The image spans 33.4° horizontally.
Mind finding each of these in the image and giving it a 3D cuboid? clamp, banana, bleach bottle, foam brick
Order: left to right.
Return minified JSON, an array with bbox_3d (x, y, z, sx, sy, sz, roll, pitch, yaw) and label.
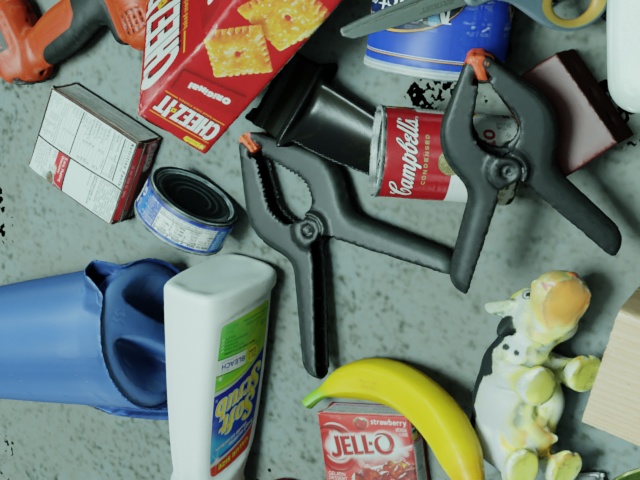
[{"bbox_3d":[-0.090,0.145,0.948,0.068,0.102,0.251,17,116,32],"label":"bleach bottle"},{"bbox_3d":[-0.006,0.001,0.888,0.210,0.036,0.165,48,112,14],"label":"clamp"},{"bbox_3d":[0.068,0.136,0.851,0.198,0.037,0.069,19,83,49],"label":"banana"},{"bbox_3d":[0.139,-0.048,0.727,0.120,0.039,0.171,-9,112,5],"label":"clamp"},{"bbox_3d":[0.175,-0.090,0.757,0.051,0.052,0.078,-37,84,31],"label":"foam brick"}]

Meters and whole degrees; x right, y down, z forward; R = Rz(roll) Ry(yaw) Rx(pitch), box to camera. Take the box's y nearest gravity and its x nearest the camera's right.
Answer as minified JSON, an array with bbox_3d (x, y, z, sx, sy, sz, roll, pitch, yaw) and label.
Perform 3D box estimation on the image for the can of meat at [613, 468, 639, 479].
[{"bbox_3d":[0.266,0.204,0.771,0.102,0.057,0.084,-27,85,31],"label":"can of meat"}]

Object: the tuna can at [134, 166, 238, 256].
[{"bbox_3d":[-0.114,-0.026,0.918,0.086,0.086,0.034,40,115,16],"label":"tuna can"}]

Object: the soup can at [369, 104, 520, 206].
[{"bbox_3d":[0.090,-0.061,0.780,0.102,0.068,0.068,4,106,-4],"label":"soup can"}]

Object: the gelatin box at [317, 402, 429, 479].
[{"bbox_3d":[0.045,0.178,0.906,0.089,0.030,0.073,-2,100,30],"label":"gelatin box"}]

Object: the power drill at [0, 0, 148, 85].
[{"bbox_3d":[-0.229,-0.233,0.952,0.188,0.057,0.184,-20,91,32],"label":"power drill"}]

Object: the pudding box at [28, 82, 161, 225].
[{"bbox_3d":[-0.210,-0.081,0.989,0.113,0.039,0.090,33,115,18],"label":"pudding box"}]

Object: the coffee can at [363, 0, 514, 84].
[{"bbox_3d":[0.090,-0.188,0.754,0.103,0.102,0.140,15,108,26],"label":"coffee can"}]

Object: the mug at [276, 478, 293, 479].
[{"bbox_3d":[-0.037,0.254,0.941,0.093,0.081,0.117,40,118,16],"label":"mug"}]

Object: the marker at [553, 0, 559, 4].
[{"bbox_3d":[0.195,-0.199,0.740,0.121,0.020,0.020,-34,84,31],"label":"marker"}]

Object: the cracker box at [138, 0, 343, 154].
[{"bbox_3d":[-0.051,-0.195,0.798,0.072,0.164,0.214,29,125,-28],"label":"cracker box"}]

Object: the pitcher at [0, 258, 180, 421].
[{"bbox_3d":[-0.234,0.100,1.002,0.243,0.144,0.149,-6,85,34],"label":"pitcher"}]

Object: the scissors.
[{"bbox_3d":[0.116,-0.153,0.708,0.201,0.016,0.096,-34,120,-6],"label":"scissors"}]

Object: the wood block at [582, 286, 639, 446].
[{"bbox_3d":[0.296,0.111,0.713,0.206,0.090,0.091,21,111,24],"label":"wood block"}]
